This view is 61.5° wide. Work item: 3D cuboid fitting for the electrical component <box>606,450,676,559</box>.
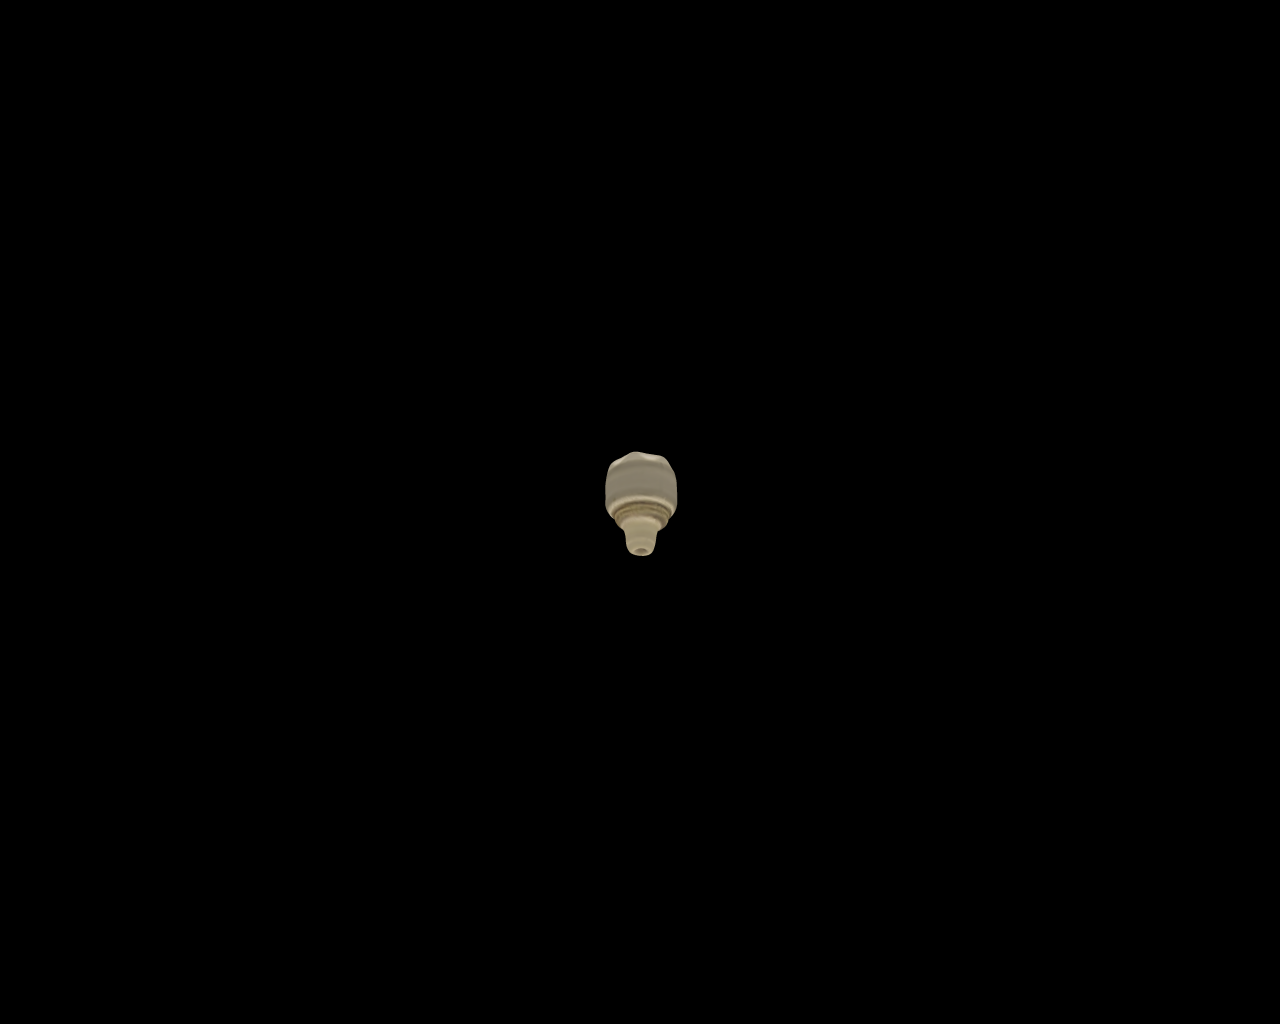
[{"bbox_3d":[0.001,-0.003,0.650,0.043,0.062,0.043,0,-28,0],"label":"electrical component"}]
